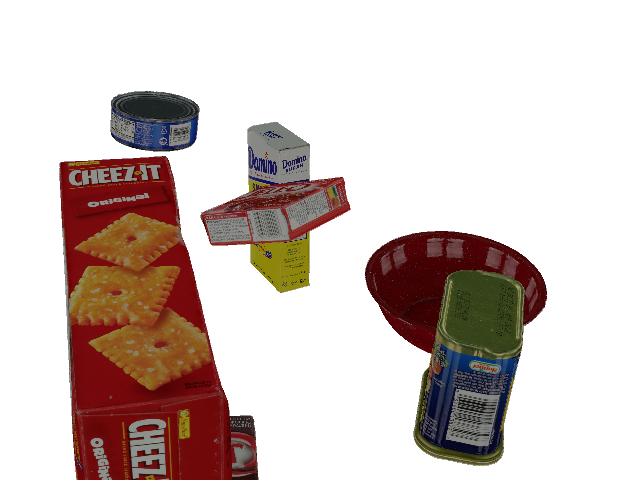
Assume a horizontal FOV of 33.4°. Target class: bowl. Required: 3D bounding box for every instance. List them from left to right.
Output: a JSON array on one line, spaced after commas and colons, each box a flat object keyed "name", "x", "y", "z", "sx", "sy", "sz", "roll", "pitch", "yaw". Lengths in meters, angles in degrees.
[{"name": "bowl", "x": 0.118, "y": 0.056, "z": 0.960, "sx": 0.162, "sy": 0.055, "sz": 0.162, "roll": 2, "pitch": 33, "yaw": -2}]

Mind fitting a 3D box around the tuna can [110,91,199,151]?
[{"name": "tuna can", "x": -0.162, "y": -0.117, "z": 1.042, "sx": 0.086, "sy": 0.034, "sz": 0.086, "roll": 6, "pitch": 25, "yaw": -3}]

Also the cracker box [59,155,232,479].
[{"name": "cracker box", "x": -0.096, "y": 0.076, "z": 0.572, "sx": 0.072, "sy": 0.164, "sz": 0.214, "roll": -5, "pitch": 34, "yaw": -11}]

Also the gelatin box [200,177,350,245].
[{"name": "gelatin box", "x": -0.034, "y": -0.022, "z": 0.808, "sx": 0.089, "sy": 0.030, "sz": 0.073, "roll": -3, "pitch": 17, "yaw": 43}]

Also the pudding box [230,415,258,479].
[{"name": "pudding box", "x": -0.104, "y": 0.174, "z": 0.816, "sx": 0.113, "sy": 0.039, "sz": 0.090, "roll": -2, "pitch": 25, "yaw": -5}]

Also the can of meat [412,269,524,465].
[{"name": "can of meat", "x": 0.096, "y": 0.077, "z": 0.680, "sx": 0.057, "sy": 0.084, "sz": 0.102, "roll": 10, "pitch": 29, "yaw": 6}]

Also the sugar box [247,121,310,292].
[{"name": "sugar box", "x": -0.049, "y": -0.039, "z": 1.229, "sx": 0.048, "sy": 0.176, "sz": 0.093, "roll": -14, "pitch": 27, "yaw": -23}]
